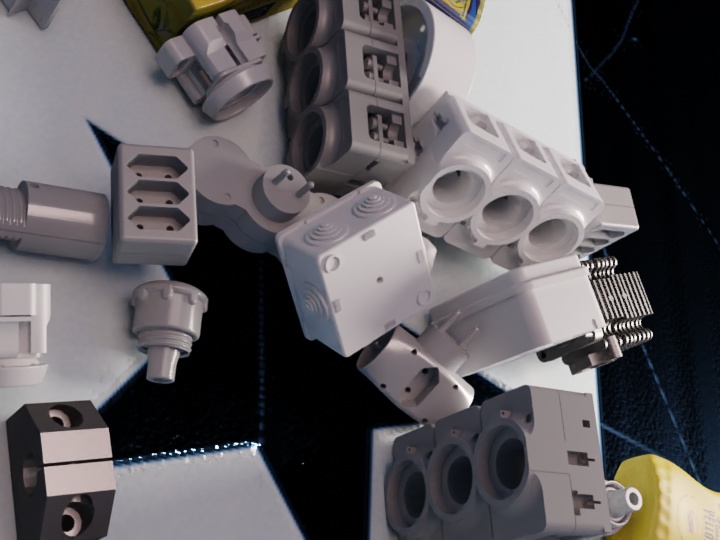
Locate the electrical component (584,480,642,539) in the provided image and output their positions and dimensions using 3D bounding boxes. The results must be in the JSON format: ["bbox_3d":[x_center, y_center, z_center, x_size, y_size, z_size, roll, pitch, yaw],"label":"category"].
[{"bbox_3d":[0.186,0.179,0.816,0.048,0.062,0.048,15,61,-29],"label":"electrical component"}]

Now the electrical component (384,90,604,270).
[{"bbox_3d":[0.103,-0.060,0.833,0.150,0.089,0.061,22,33,-32],"label":"electrical component"}]

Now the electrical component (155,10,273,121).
[{"bbox_3d":[-0.099,-0.145,0.775,0.078,0.058,0.057,-31,86,-40],"label":"electrical component"}]

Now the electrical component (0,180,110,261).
[{"bbox_3d":[-0.200,-0.032,0.661,0.081,0.043,0.043,9,64,-31],"label":"electrical component"}]

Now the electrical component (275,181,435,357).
[{"bbox_3d":[0.000,0.000,0.735,0.100,0.048,0.099,-31,125,-25],"label":"electrical component"}]

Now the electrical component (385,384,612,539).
[{"bbox_3d":[0.084,0.139,0.708,0.062,0.150,0.089,11,63,-31],"label":"electrical component"}]

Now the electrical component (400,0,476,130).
[{"bbox_3d":[0.045,-0.153,0.848,0.060,0.108,0.108,18,60,-34],"label":"electrical component"}]

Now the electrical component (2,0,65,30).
[{"bbox_3d":[-0.222,-0.212,0.731,0.064,0.042,0.081,-38,93,-41],"label":"electrical component"}]

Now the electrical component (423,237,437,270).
[{"bbox_3d":[0.023,-0.016,0.807,0.062,0.043,0.043,33,54,-16],"label":"electrical component"}]

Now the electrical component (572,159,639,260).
[{"bbox_3d":[0.182,-0.055,0.909,0.047,0.083,0.075,3,68,-33],"label":"electrical component"}]

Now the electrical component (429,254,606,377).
[{"bbox_3d":[0.115,0.036,0.801,0.078,0.113,0.057,-12,79,-38],"label":"electrical component"}]

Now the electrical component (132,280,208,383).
[{"bbox_3d":[-0.123,0.040,0.682,0.048,0.048,0.062,15,68,-29],"label":"electrical component"}]

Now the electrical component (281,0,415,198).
[{"bbox_3d":[-0.015,-0.132,0.805,0.062,0.089,0.150,10,64,-31],"label":"electrical component"}]

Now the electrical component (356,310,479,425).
[{"bbox_3d":[0.052,0.064,0.774,0.077,0.043,0.079,41,96,-13],"label":"electrical component"}]

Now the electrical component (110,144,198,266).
[{"bbox_3d":[-0.135,-0.033,0.686,0.047,0.076,0.065,2,68,-20],"label":"electrical component"}]

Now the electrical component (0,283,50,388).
[{"bbox_3d":[-0.207,0.037,0.610,0.058,0.078,0.057,1,88,-34],"label":"electrical component"}]

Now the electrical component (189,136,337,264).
[{"bbox_3d":[-0.059,-0.049,0.746,0.138,0.074,0.052,27,56,-22],"label":"electrical component"}]
